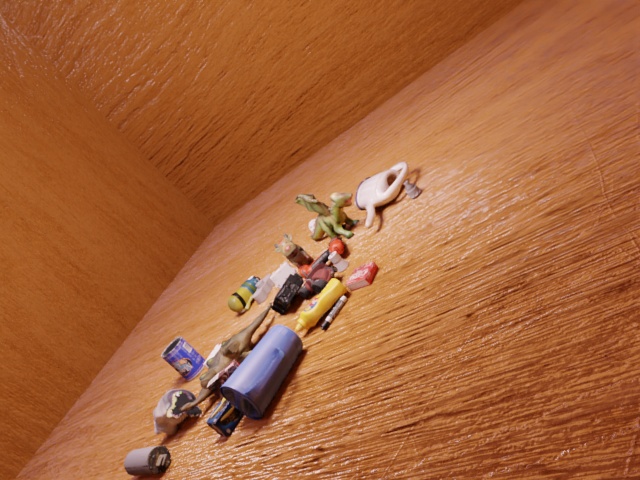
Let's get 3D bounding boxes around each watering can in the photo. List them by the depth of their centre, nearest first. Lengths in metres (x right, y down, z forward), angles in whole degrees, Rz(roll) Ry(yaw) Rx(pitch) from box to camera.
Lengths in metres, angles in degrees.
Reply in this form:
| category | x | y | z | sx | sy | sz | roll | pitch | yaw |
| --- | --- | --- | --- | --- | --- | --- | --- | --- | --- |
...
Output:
| category | x | y | z | sx | sy | sz | roll | pitch | yaw |
| --- | --- | --- | --- | --- | --- | --- | --- | --- | --- |
| watering can | 0.205 | -0.160 | 1.904 | 0.354 | 0.103 | 0.222 | -54 | 18 | -28 |

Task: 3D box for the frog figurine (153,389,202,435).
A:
| category | x | y | z | sx | sy | sz | roll | pitch | yaw |
| --- | --- | --- | --- | --- | --- | --- | --- | --- | --- |
| frog figurine | -0.477 | 0.558 | 1.672 | 0.138 | 0.124 | 0.157 | -11 | -24 | -48 |

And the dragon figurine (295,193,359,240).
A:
| category | x | y | z | sx | sy | sz | roll | pitch | yaw |
| --- | --- | --- | --- | --- | --- | --- | --- | --- | --- |
| dragon figurine | 0.006 | -0.100 | 1.988 | 0.406 | 0.240 | 0.124 | -17 | 35 | 52 |
